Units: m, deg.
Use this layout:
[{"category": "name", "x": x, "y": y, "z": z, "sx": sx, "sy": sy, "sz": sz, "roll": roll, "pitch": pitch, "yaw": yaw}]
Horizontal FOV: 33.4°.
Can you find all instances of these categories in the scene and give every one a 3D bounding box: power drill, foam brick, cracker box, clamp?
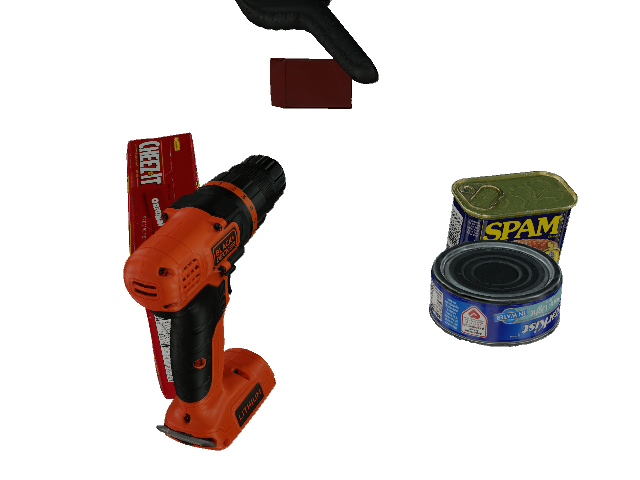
[{"category": "power drill", "x": -0.075, "y": 0.046, "z": 0.797, "sx": 0.057, "sy": 0.188, "sz": 0.184, "roll": 11, "pitch": 33, "yaw": 25}, {"category": "foam brick", "x": -0.010, "y": -0.167, "z": 1.136, "sx": 0.078, "sy": 0.051, "sz": 0.053, "roll": -2, "pitch": 12, "yaw": -19}, {"category": "cracker box", "x": -0.143, "y": 0.029, "z": 1.051, "sx": 0.072, "sy": 0.164, "sz": 0.214, "roll": -8, "pitch": -42, "yaw": -5}, {"category": "clamp", "x": 0.003, "y": -0.197, "z": 0.830, "sx": 0.172, "sy": 0.120, "sz": 0.039, "roll": 31, "pitch": -25, "yaw": 20}]

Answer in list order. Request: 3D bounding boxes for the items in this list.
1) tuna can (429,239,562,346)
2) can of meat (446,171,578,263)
[{"category": "tuna can", "x": 0.114, "y": 0.032, "z": 0.697, "sx": 0.086, "sy": 0.034, "sz": 0.086, "roll": -1, "pitch": 27, "yaw": 0}, {"category": "can of meat", "x": 0.157, "y": -0.006, "z": 0.902, "sx": 0.102, "sy": 0.084, "sz": 0.057, "roll": -7, "pitch": 36, "yaw": -15}]
